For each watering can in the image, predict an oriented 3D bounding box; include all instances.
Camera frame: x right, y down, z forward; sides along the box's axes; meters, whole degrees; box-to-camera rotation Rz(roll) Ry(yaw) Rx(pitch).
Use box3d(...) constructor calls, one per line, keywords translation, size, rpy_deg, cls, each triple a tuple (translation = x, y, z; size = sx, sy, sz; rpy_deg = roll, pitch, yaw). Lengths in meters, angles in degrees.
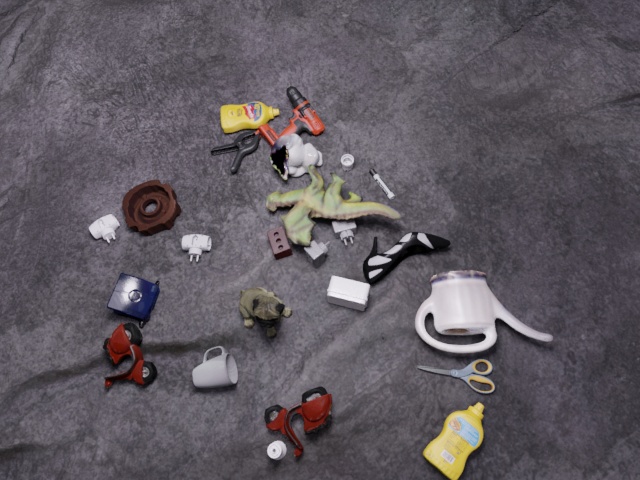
box3d(translation=(0.426, 0.187, 1.380), size=(0.347, 0.229, 0.102), rpy_deg=(-3, -24, 4), cls="watering can")

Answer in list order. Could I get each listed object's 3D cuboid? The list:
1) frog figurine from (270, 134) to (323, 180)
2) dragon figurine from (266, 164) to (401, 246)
box3d(translation=(-0.072, -0.267, 1.611), size=(0.161, 0.135, 0.123), rpy_deg=(-24, 22, -40), cls="frog figurine")
box3d(translation=(0.005, -0.075, 1.498), size=(0.414, 0.245, 0.119), rpy_deg=(28, -20, 32), cls="dragon figurine")
